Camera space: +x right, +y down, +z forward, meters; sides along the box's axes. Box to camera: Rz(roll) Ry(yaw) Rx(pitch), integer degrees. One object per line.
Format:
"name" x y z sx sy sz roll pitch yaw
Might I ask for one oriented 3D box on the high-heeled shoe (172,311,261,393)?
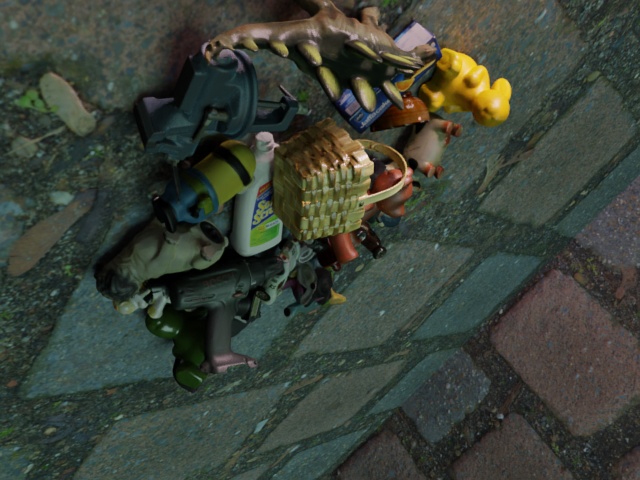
"high-heeled shoe" -0.221 0.243 1.222 0.249 0.145 0.086 -19 146 -28

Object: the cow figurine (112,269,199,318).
"cow figurine" -0.297 0.090 1.003 0.167 0.068 0.098 -5 131 -49

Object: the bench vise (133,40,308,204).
"bench vise" -0.129 -0.177 0.768 0.240 0.129 0.223 -7 144 -37

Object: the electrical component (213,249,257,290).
"electrical component" -0.185 0.075 1.117 0.134 0.058 0.114 -9 142 -40

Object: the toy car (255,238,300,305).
"toy car" -0.090 0.071 1.168 0.073 0.056 0.201 -61 -179 -40

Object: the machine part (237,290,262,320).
"machine part" -0.186 0.147 1.217 0.139 0.039 0.084 3 107 -44

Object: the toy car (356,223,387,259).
"toy car" 0.099 -0.016 1.270 0.053 0.089 0.202 -41 149 7

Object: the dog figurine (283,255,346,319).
"dog figurine" 0.000 0.112 1.320 0.191 0.108 0.219 -44 155 28

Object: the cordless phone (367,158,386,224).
"cordless phone" 0.049 -0.103 1.125 0.184 0.089 0.146 1 135 -33

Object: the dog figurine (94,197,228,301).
"dog figurine" -0.272 0.038 0.931 0.172 0.121 0.190 27 119 -39

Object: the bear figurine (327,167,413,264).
"bear figurine" 0.105 -0.055 1.046 0.196 0.131 0.120 -21 -164 12

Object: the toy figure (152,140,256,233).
"toy figure" -0.175 -0.086 0.839 0.180 0.082 0.089 -37 168 -29

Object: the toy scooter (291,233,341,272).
"toy scooter" -0.002 -0.003 1.123 0.075 0.135 0.183 -28 154 17

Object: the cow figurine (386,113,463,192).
"cow figurine" 0.206 -0.178 1.151 0.085 0.127 0.194 -2 121 -47

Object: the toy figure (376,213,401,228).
"toy figure" 0.144 -0.073 1.270 0.058 0.064 0.154 -8 157 28

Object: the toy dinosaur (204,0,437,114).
"toy dinosaur" 0.021 -0.260 0.734 0.471 0.199 0.105 -14 139 -39

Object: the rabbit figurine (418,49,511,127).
"rabbit figurine" 0.301 -0.274 1.047 0.162 0.173 0.121 0 129 -41

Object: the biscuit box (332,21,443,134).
"biscuit box" 0.117 -0.282 0.945 0.202 0.059 0.062 -43 151 9

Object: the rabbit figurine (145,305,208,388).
"rabbit figurine" -0.271 0.185 1.104 0.121 0.170 0.159 -47 -169 19

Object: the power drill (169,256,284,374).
"power drill" -0.162 0.139 1.015 0.232 0.086 0.207 -5 98 -33
